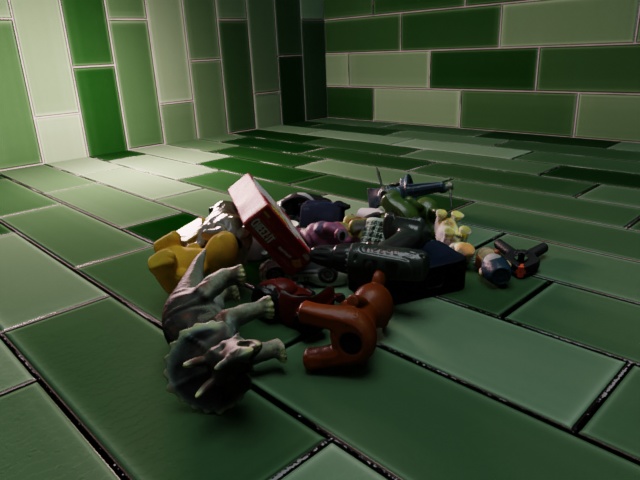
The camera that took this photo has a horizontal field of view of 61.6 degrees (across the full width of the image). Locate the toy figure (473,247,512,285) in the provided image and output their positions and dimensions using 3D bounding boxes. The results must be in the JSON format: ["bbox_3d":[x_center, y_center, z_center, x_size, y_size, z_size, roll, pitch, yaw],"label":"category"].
[{"bbox_3d":[0.375,0.050,1.172,0.064,0.057,0.154,9,18,-2],"label":"toy figure"}]

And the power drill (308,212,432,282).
[{"bbox_3d":[0.119,0.011,1.072,0.232,0.085,0.207,10,21,28],"label":"power drill"}]

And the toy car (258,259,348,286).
[{"bbox_3d":[-0.035,0.067,1.178,0.202,0.056,0.073,-2,26,7],"label":"toy car"}]

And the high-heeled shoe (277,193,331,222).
[{"bbox_3d":[-0.077,-0.079,1.541,0.249,0.086,0.145,-16,15,-6],"label":"high-heeled shoe"}]

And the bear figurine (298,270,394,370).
[{"bbox_3d":[0.052,0.128,0.905,0.132,0.120,0.196,-2,17,14],"label":"bear figurine"}]

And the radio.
[{"bbox_3d":[0.184,0.068,1.125,0.230,0.073,0.131,-12,22,-20],"label":"radio"}]

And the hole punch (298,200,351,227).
[{"bbox_3d":[0.005,-0.039,1.394,0.142,0.115,0.092,4,29,18],"label":"hole punch"}]

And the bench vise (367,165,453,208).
[{"bbox_3d":[0.267,-0.142,1.582,0.241,0.129,0.223,-7,-11,21],"label":"bench vise"}]

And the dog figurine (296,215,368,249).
[{"bbox_3d":[-0.003,-0.004,1.302,0.219,0.108,0.191,10,24,38],"label":"dog figurine"}]

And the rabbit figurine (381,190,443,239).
[{"bbox_3d":[0.263,-0.074,1.437,0.170,0.121,0.159,-21,34,-36],"label":"rabbit figurine"}]

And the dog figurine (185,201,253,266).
[{"bbox_3d":[-0.201,-0.040,1.222,0.172,0.121,0.191,-15,39,27],"label":"dog figurine"}]

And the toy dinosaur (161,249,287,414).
[{"bbox_3d":[-0.187,0.132,0.867,0.192,0.131,0.405,-17,27,-28],"label":"toy dinosaur"}]

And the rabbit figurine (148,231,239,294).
[{"bbox_3d":[-0.241,0.051,1.100,0.173,0.162,0.122,-25,19,1],"label":"rabbit figurine"}]

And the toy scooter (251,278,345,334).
[{"bbox_3d":[-0.032,0.114,1.016,0.184,0.075,0.135,20,30,41],"label":"toy scooter"}]

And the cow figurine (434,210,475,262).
[{"bbox_3d":[0.313,0.008,1.269,0.068,0.098,0.167,2,38,-5],"label":"cow figurine"}]

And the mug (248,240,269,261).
[{"bbox_3d":[-0.160,-0.008,1.325,0.081,0.107,0.110,-18,23,-34],"label":"mug"}]

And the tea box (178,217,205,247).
[{"bbox_3d":[-0.298,0.016,1.288,0.068,0.098,0.169,4,19,17],"label":"tea box"}]

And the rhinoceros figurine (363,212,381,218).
[{"bbox_3d":[0.157,-0.017,1.362,0.112,0.073,0.191,-12,22,-29],"label":"rhinoceros figurine"}]
